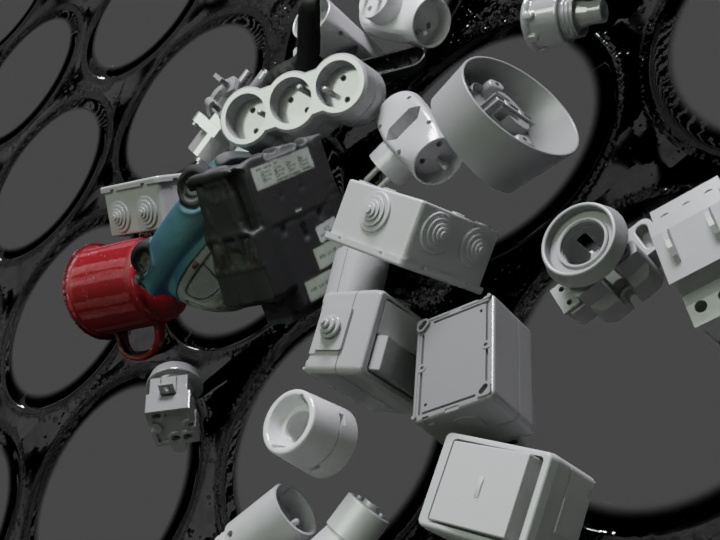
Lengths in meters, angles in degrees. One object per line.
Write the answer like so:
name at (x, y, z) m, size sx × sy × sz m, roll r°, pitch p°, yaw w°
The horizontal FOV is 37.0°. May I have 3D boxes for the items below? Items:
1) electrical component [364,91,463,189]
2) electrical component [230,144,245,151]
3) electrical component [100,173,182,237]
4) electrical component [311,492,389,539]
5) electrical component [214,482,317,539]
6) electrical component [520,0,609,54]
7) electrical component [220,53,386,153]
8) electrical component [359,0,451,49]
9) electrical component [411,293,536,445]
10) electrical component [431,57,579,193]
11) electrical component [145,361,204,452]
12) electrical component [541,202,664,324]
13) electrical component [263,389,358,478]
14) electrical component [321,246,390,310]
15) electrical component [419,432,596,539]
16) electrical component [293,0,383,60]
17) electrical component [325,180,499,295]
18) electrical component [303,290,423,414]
electrical component at (0.035, -0.093, 0.861) m, size 0.079 × 0.043 × 0.077 m, roll -44°, pitch 42°, yaw 12°
electrical component at (-0.100, -0.107, 0.998) m, size 0.045 × 0.045 × 0.055 m, roll -22°, pitch 50°, yaw 33°
electrical component at (-0.179, -0.062, 1.006) m, size 0.100 × 0.100 × 0.048 m, roll -6°, pitch 95°, yaw 42°
electrical component at (-0.011, 0.183, 0.723) m, size 0.065 × 0.044 × 0.044 m, roll -53°, pitch 40°, yaw -5°
electrical component at (-0.075, 0.194, 0.774) m, size 0.081 × 0.043 × 0.043 m, roll -40°, pitch 43°, yaw 16°
electrical component at (0.156, -0.191, 0.812) m, size 0.062 × 0.048 × 0.048 m, roll -1°, pitch 63°, yaw 36°
electrical component at (-0.041, -0.133, 0.906) m, size 0.138 × 0.074 × 0.052 m, roll -15°, pitch 76°, yaw 23°
electrical component at (0.027, -0.227, 0.931) m, size 0.077 × 0.079 × 0.044 m, roll 27°, pitch 93°, yaw 49°
electrical component at (0.078, 0.066, 0.706) m, size 0.062 × 0.061 × 0.096 m, roll -24°, pitch 41°, yaw 31°
electrical component at (0.101, -0.106, 0.769) m, size 0.064 × 0.099 × 0.099 m, roll -40°, pitch 43°, yaw 26°
electrical component at (-0.156, 0.110, 0.900) m, size 0.048 × 0.066 × 0.055 m, roll -7°, pitch 42°, yaw 0°
electrical component at (0.151, -0.007, 0.682) m, size 0.078 × 0.057 × 0.058 m, roll -41°, pitch 43°, yaw 16°
electrical component at (-0.037, 0.118, 0.786) m, size 0.055 × 0.047 × 0.055 m, roll -24°, pitch 50°, yaw 31°
electrical component at (0.000, 0.000, 0.832) m, size 0.043 × 0.043 × 0.081 m, roll -8°, pitch 59°, yaw 40°
electrical component at (0.081, 0.138, 0.649) m, size 0.096 × 0.061 × 0.061 m, roll 4°, pitch 67°, yaw 45°
electrical component at (-0.033, -0.195, 0.968) m, size 0.079 × 0.077 × 0.043 m, roll -30°, pitch 46°, yaw 26°
electrical component at (0.039, -0.025, 0.771) m, size 0.100 × 0.100 × 0.048 m, roll 22°, pitch 92°, yaw 49°
electrical component at (0.011, 0.055, 0.745) m, size 0.061 × 0.096 × 0.061 m, roll -4°, pitch 61°, yaw 41°
